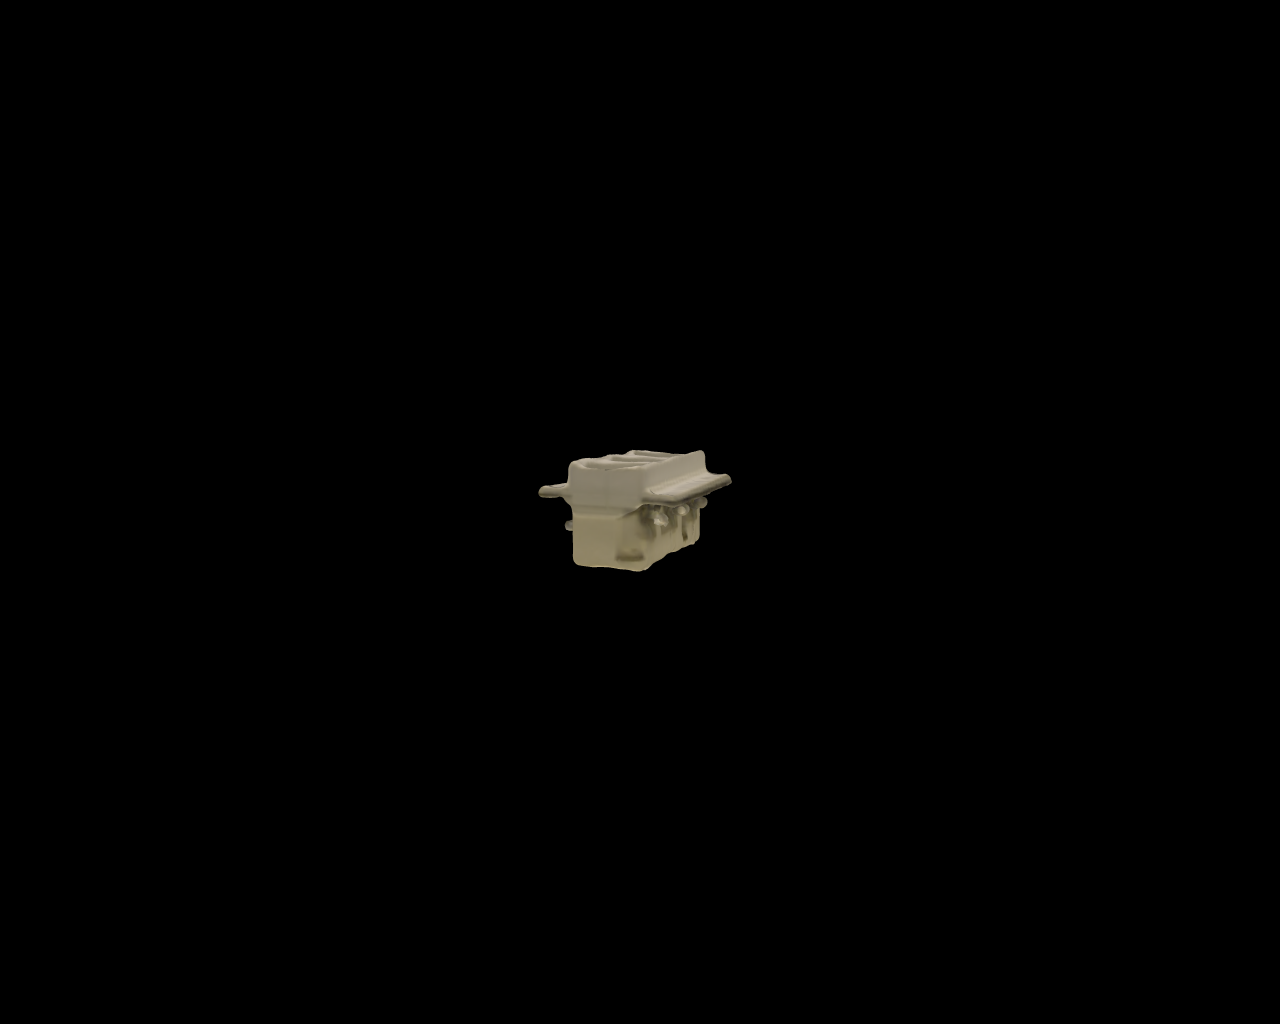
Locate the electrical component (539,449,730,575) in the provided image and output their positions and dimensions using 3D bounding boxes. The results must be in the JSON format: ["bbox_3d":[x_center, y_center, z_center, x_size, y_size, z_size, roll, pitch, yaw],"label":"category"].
[{"bbox_3d":[0.001,-0.003,0.650,0.079,0.063,0.121,3,8,19],"label":"electrical component"}]
